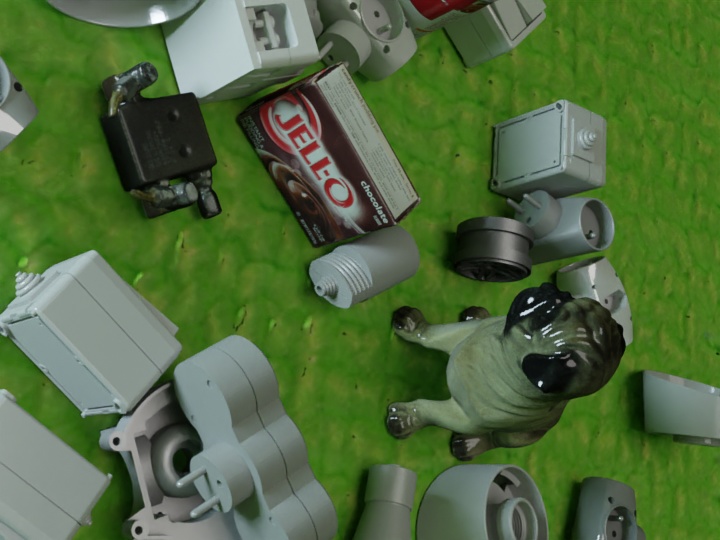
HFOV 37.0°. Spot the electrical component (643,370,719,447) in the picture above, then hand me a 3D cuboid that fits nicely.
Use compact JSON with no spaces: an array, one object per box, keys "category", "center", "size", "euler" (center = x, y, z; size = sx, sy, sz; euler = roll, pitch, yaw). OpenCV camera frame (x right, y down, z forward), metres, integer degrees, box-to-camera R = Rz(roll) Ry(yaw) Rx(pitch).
[{"category":"electrical component","center":[0.300,0.123,0.955],"size":[0.099,0.099,0.064],"euler":[13,80,-36]}]

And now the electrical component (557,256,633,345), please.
[{"category":"electrical component","center":[0.189,0.036,0.915],"size":[0.079,0.043,0.077],"euler":[-23,96,-39]}]

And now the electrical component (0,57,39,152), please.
[{"category":"electrical component","center":[-0.235,-0.090,0.602],"size":[0.077,0.044,0.079],"euler":[47,57,-22]}]

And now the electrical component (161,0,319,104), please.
[{"category":"electrical component","center":[-0.089,-0.195,0.709],"size":[0.062,0.089,0.150],"euler":[-17,92,-39]}]

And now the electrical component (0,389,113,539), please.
[{"category":"electrical component","center":[-0.188,0.119,0.586],"size":[0.096,0.062,0.061],"euler":[46,57,-23]}]

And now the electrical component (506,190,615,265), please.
[{"category":"electrical component","center":[0.153,-0.039,0.879],"size":[0.079,0.077,0.043],"euler":[33,62,-29]}]

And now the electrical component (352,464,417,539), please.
[{"category":"electrical component","center":[0.019,0.170,0.756],"size":[0.044,0.044,0.065],"euler":[27,61,-32]}]

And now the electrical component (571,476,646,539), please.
[{"category":"electrical component","center":[0.212,0.222,0.895],"size":[0.079,0.044,0.077],"euler":[31,63,-30]}]

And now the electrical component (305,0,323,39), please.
[{"category":"electrical component","center":[-0.053,-0.193,0.768],"size":[0.048,0.048,0.062],"euler":[6,71,-38]}]

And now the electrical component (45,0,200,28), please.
[{"category":"electrical component","center":[-0.150,-0.192,0.656],"size":[0.099,0.099,0.064],"euler":[-9,81,-39]}]

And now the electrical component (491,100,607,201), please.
[{"category":"electrical component","center":[0.163,-0.095,0.885],"size":[0.061,0.096,0.061],"euler":[15,72,-36]}]

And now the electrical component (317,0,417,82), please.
[{"category":"electrical component","center":[-0.005,-0.173,0.800],"size":[0.077,0.044,0.079],"euler":[49,56,-20]}]

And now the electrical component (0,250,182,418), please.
[{"category":"electrical component","center":[-0.160,0.031,0.626],"size":[0.096,0.062,0.061],"euler":[51,55,-19]}]

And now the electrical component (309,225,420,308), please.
[{"category":"electrical component","center":[0.000,0.000,0.771],"size":[0.081,0.043,0.043],"euler":[-26,98,-39]}]

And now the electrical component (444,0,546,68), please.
[{"category":"electrical component","center":[0.101,-0.227,0.885],"size":[0.061,0.061,0.096],"euler":[-46,110,-35]}]

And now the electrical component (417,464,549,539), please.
[{"category":"electrical component","center":[0.097,0.195,0.812],"size":[0.099,0.064,0.099],"euler":[22,61,-47]}]

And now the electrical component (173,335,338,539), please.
[{"category":"electrical component","center":[-0.073,0.115,0.621],"size":[0.074,0.052,0.138],"euler":[-29,99,-38]}]
